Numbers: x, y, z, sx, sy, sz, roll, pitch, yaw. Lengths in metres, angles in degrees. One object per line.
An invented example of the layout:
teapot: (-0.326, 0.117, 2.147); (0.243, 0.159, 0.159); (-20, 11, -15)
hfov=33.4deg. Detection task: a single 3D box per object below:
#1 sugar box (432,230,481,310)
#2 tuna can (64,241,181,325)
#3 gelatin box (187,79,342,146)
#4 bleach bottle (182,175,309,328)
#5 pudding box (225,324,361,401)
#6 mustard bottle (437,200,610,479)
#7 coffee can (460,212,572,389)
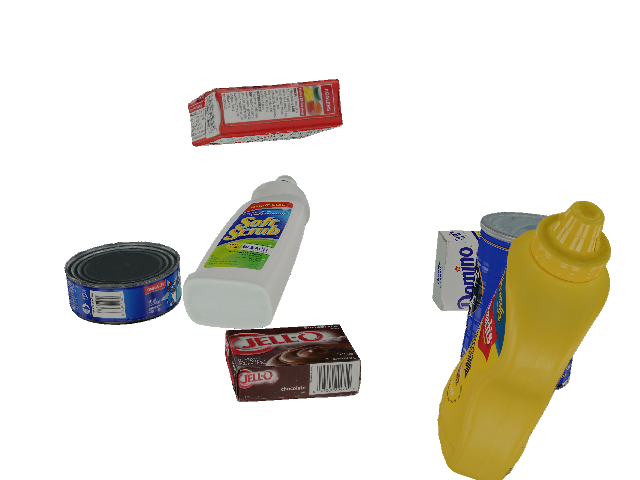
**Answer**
sugar box: (0.228, 0.037, 1.291); (0.176, 0.093, 0.048); (-2, 21, -9)
tuna can: (-0.148, 0.031, 0.806); (0.086, 0.034, 0.086); (-2, 21, 0)
gelatin box: (-0.035, -0.075, 0.634); (0.073, 0.030, 0.089); (-7, 3, -16)
bleach bottle: (-0.074, 0.000, 1.230); (0.102, 0.068, 0.250); (3, 34, 11)
pudding box: (-0.027, 0.110, 0.971); (0.113, 0.039, 0.090); (0, 17, -11)
mustard bottle: (0.120, 0.051, 0.615); (0.058, 0.192, 0.096); (19, 44, 4)
coffee can: (0.189, 0.054, 0.982); (0.103, 0.140, 0.103); (6, 16, -2)
